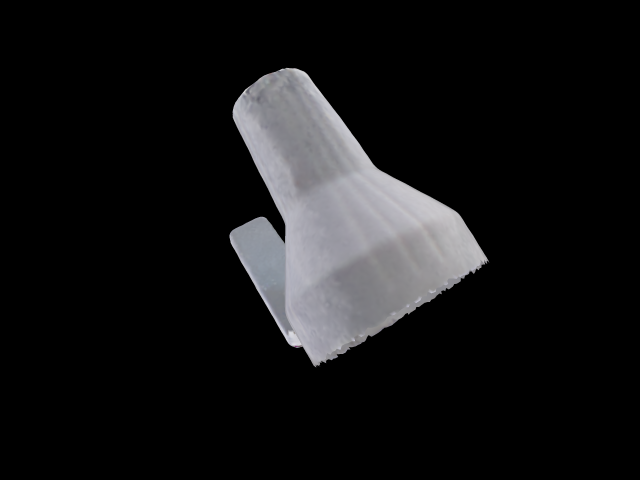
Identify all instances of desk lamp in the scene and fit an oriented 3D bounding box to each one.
[{"bbox_3d":[0.004,0.001,0.400,0.118,0.214,0.203,-28,62,-16],"label":"desk lamp"}]
